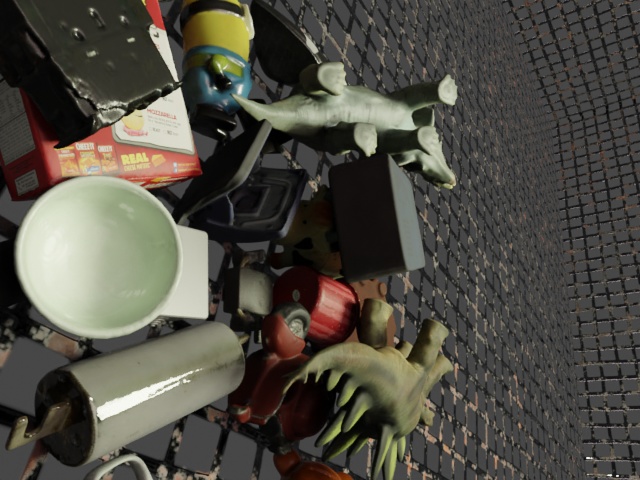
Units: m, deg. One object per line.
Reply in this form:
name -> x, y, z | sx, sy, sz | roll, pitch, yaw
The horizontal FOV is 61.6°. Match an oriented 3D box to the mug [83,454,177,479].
mug -> -0.151, 0.226, 0.428 | 0.107, 0.081, 0.109 | -1, 75, -68

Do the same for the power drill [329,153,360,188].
power drill -> 0.070, -0.065, 0.873 | 0.207, 0.086, 0.231 | -28, 103, -63

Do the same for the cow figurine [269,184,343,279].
cow figurine -> -0.001, -0.002, 0.685 | 0.194, 0.127, 0.085 | 27, 54, -53

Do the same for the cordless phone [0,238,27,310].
cordless phone -> -0.261, 0.001, 0.352 | 0.146, 0.089, 0.184 | 71, 22, -8

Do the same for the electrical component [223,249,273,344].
electrical component -> -0.079, 0.062, 0.618 | 0.078, 0.045, 0.102 | 30, 55, -47

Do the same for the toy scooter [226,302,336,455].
toy scooter -> -0.045, 0.170, 0.587 | 0.135, 0.075, 0.183 | -51, 138, -46

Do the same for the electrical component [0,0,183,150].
electrical component -> -0.180, -0.149, 0.397 | 0.134, 0.058, 0.115 | 61, 34, -21

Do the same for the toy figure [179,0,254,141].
toy figure -> -0.122, -0.209, 0.619 | 0.089, 0.082, 0.180 | 30, 58, -50

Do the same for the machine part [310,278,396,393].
machine part -> 0.053, 0.133, 0.786 | 0.179, 0.056, 0.179 | 22, 62, -51

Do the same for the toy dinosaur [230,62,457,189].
toy dinosaur -> 0.038, -0.159, 0.720 | 0.405, 0.192, 0.131 | 5, 86, -32

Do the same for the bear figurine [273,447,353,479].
bear figurine -> -0.027, 0.329, 0.566 | 0.120, 0.132, 0.196 | 28, 16, -10

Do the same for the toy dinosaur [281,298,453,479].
toy dinosaur -> 0.075, 0.178, 0.637 | 0.198, 0.105, 0.470 | -66, 147, -21

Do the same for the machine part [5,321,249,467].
machine part -> -0.146, 0.125, 0.466 | 0.243, 0.079, 0.079 | -12, 89, -58

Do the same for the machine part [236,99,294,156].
machine part -> -0.061, -0.159, 0.734 | 0.139, 0.039, 0.084 | -32, 101, -54

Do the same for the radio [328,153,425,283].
radio -> 0.077, -0.021, 0.661 | 0.229, 0.073, 0.131 | 6, 73, -75

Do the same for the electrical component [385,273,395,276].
electrical component -> 0.092, 0.043, 0.839 | 0.063, 0.094, 0.021 | 14, 70, -56

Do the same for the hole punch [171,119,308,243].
hole punch -> -0.083, -0.053, 0.586 | 0.092, 0.116, 0.142 | 45, 43, -31

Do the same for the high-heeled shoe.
high-heeled shoe -> -0.013, -0.270, 0.809 | 0.248, 0.086, 0.145 | 57, 34, -35
